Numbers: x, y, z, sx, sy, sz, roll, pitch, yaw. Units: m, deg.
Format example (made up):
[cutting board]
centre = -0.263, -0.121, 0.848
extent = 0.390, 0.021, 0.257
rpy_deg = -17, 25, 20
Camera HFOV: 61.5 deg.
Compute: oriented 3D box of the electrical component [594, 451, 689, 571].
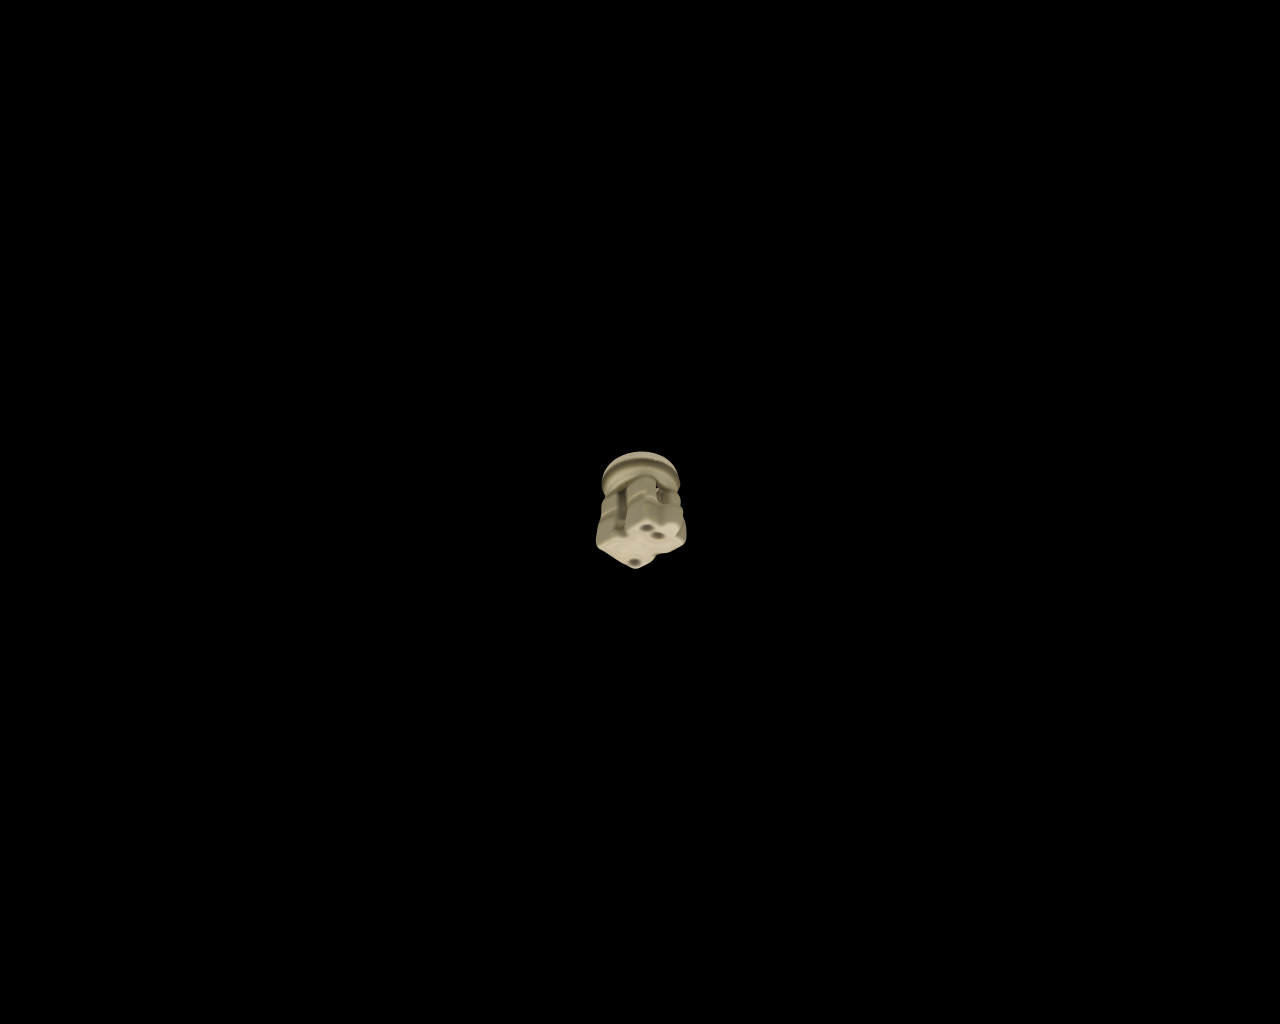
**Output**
[electrical component]
centre = 0.001, -0.003, 0.650
extent = 0.066, 0.055, 0.048
rpy_deg = -29, -46, 33
